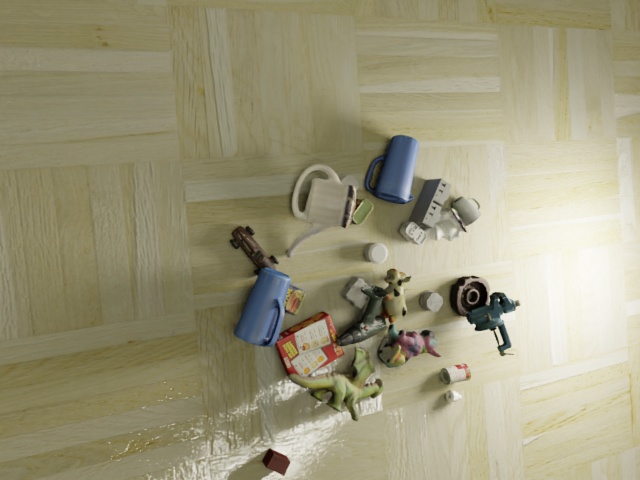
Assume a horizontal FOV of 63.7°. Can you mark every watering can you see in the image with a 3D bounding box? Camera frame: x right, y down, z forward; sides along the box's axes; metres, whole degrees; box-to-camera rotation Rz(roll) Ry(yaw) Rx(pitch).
[{"bbox_3d":[0.006,-0.091,1.814,0.224,0.104,0.346,11,95,-1],"label":"watering can"}]

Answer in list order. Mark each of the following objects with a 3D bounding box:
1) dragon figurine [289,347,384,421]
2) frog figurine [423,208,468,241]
[{"bbox_3d":[0.090,0.491,1.849,0.405,0.122,0.245,43,73,-30],"label":"dragon figurine"},{"bbox_3d":[0.481,-0.048,2.029,0.158,0.125,0.135,-30,116,19],"label":"frog figurine"}]
